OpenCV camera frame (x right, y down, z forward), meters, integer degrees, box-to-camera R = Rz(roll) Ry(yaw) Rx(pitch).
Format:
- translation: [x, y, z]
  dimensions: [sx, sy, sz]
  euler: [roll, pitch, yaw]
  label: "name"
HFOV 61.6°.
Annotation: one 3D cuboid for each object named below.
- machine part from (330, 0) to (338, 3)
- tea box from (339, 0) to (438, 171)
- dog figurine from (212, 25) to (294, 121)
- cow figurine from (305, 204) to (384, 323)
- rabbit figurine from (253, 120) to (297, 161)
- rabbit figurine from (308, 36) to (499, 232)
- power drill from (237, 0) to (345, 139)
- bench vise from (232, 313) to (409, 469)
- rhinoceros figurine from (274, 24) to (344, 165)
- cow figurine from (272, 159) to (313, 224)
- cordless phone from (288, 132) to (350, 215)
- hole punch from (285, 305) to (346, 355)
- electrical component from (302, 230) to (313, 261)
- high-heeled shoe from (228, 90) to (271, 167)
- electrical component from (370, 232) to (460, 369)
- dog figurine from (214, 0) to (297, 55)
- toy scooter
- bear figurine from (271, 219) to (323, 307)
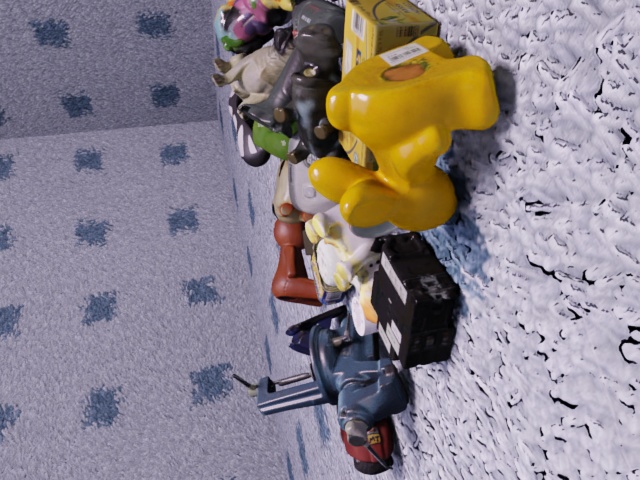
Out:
- translation: [0.001, -0.366, 0.742]
  dimensions: [0.039, 0.084, 0.139]
  euler: [-50, 24, 13]
  label: "machine part"
- translation: [0.068, -0.164, 0.587]
  dimensions: [0.098, 0.068, 0.169]
  euler: [-112, 18, -47]
  label: "tea box"
- translation: [-0.089, -0.330, 1.000]
  dimensions: [0.121, 0.190, 0.172]
  euler: [49, -163, -35]
  label: "dog figurine"
- translation: [0.060, 0.024, 0.716]
  dimensions: [0.167, 0.098, 0.068]
  euler: [59, 161, 6]
  label: "cow figurine"
- translation: [-0.034, -0.219, 0.902]
  dimensions: [0.159, 0.121, 0.170]
  euler: [-128, 47, -59]
  label: "rabbit figurine"
- translation: [0.078, -0.070, 0.482]
  dimensions: [0.122, 0.162, 0.173]
  euler: [48, 164, 46]
  label: "rabbit figurine"
- translation: [-0.036, -0.260, 0.802]
  dimensions: [0.207, 0.086, 0.232]
  euler: [-53, 30, 4]
  label: "power drill"
- translation: [0.003, 0.212, 0.779]
  dimensions: [0.224, 0.241, 0.128]
  euler: [-92, -21, -46]
  label: "bench vise"
- translation: [0.001, -0.170, 0.668]
  dimensions: [0.112, 0.073, 0.190]
  euler: [-56, -24, -30]
  label: "rhinoceros figurine"
- translation: [-0.050, -0.127, 1.057]
  dimensions: [0.127, 0.085, 0.195]
  euler: [169, 110, -66]
  label: "cow figurine"
- translation: [0.032, -0.081, 0.802]
  dimensions: [0.184, 0.089, 0.146]
  euler: [41, 141, 42]
  label: "cordless phone"
- translation: [0.000, 0.187, 1.015]
  dimensions: [0.142, 0.116, 0.092]
  euler: [129, 123, -73]
  label: "hole punch"
- translation: [-0.001, -0.002, 1.050]
  dimensions: [0.078, 0.045, 0.102]
  euler: [-18, 82, 48]
  label: "electrical component"
- translation: [-0.128, -0.267, 1.092]
  dimensions: [0.145, 0.086, 0.248]
  euler: [-4, 81, 64]
  label: "high-heeled shoe"
- translation: [0.103, 0.075, 0.610]
  dimensions: [0.115, 0.058, 0.134]
  euler: [-111, 17, -49]
  label: "electrical component"
- translation: [-0.106, -0.420, 0.967]
  dimensions: [0.108, 0.191, 0.219]
  euler: [47, -177, -19]
  label: "dog figurine"
- translation: [0.066, 0.278, 0.865]
  dimensions: [0.184, 0.075, 0.135]
  euler: [-154, 58, -80]
  label: "toy scooter"
- translation: [-0.040, 0.033, 1.138]
  dimensions: [0.120, 0.132, 0.196]
  euler: [120, 158, -68]
  label: "bear figurine"
